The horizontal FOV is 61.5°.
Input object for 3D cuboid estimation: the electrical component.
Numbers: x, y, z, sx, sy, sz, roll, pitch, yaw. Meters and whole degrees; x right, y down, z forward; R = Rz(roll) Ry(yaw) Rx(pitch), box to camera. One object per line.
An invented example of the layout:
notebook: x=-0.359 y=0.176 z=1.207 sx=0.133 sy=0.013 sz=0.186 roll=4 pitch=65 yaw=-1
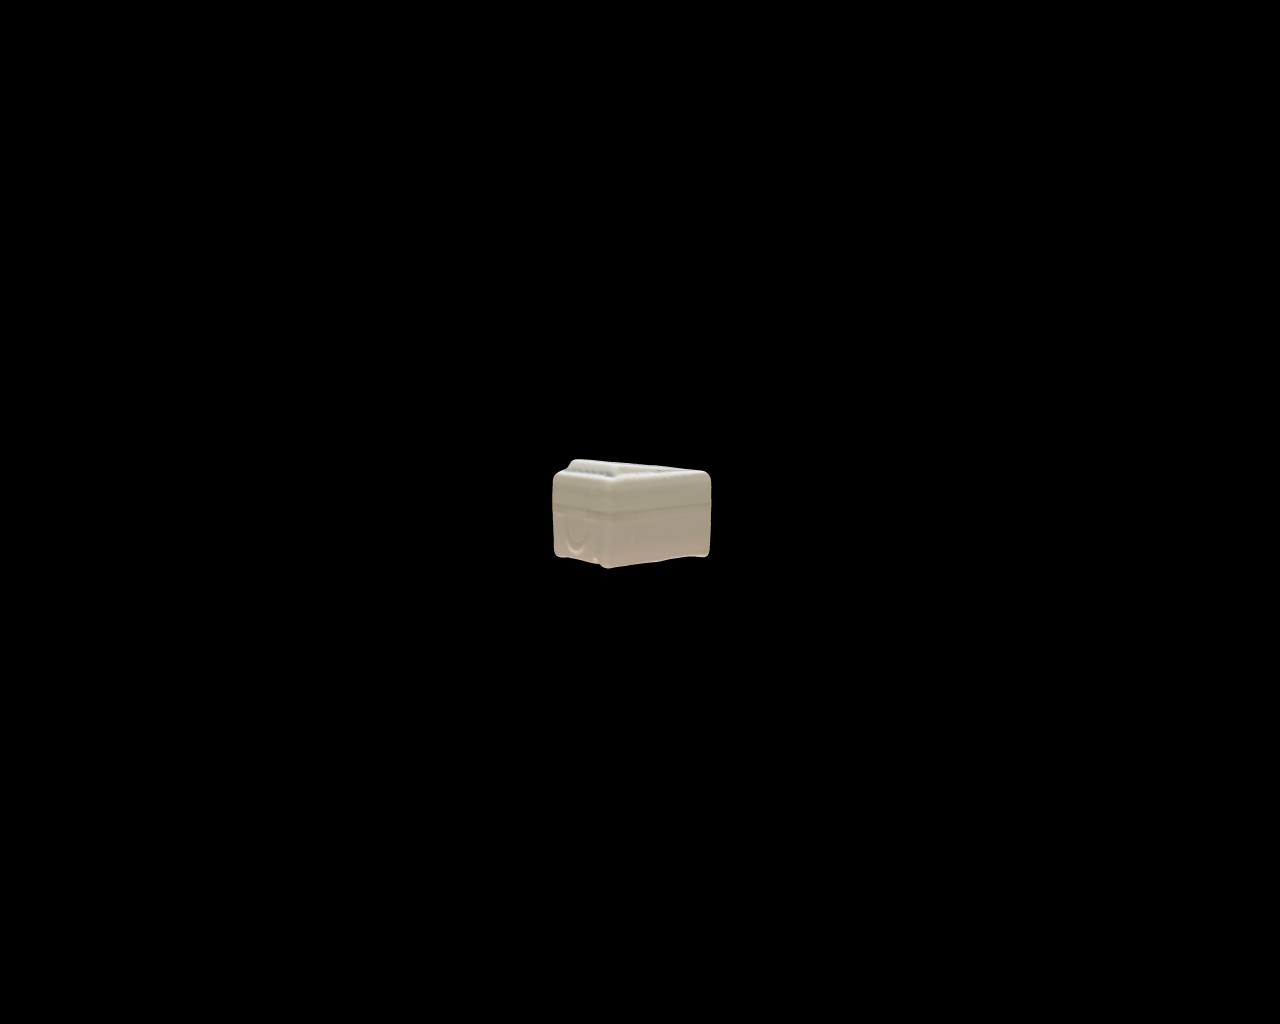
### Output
electrical component: x=0.001 y=-0.003 z=0.650 sx=0.096 sy=0.061 sz=0.062 roll=-6 pitch=9 yaw=-36
